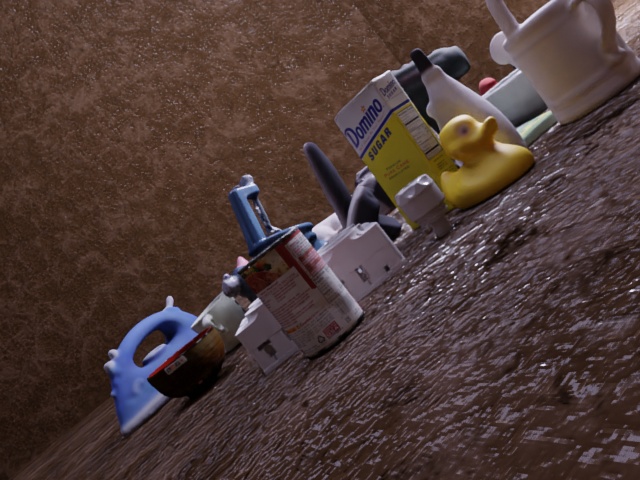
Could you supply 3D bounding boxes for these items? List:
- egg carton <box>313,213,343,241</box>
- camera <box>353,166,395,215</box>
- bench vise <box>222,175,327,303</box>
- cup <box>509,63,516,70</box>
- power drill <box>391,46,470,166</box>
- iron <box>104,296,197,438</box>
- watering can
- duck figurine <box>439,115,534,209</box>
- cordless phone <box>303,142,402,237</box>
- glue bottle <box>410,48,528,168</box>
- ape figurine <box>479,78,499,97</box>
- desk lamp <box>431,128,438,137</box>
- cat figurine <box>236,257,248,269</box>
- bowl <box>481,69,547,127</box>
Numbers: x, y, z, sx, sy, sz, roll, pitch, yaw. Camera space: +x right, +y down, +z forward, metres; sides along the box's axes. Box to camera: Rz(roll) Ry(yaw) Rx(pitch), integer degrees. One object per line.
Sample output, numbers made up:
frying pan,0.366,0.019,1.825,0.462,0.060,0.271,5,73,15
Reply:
egg carton,0.010,0.004,1.116,0.107,0.069,0.150,-40,4,-30
camera,0.141,-0.124,1.170,0.136,0.101,0.143,-37,4,25
bench vise,-0.092,0.001,0.950,0.121,0.220,0.208,-36,4,33
cup,0.393,-0.309,1.005,0.091,0.095,0.118,-37,4,27
power drill,0.183,-0.214,1.003,0.229,0.208,0.076,-37,4,18
iron,-0.293,0.207,1.005,0.118,0.141,0.259,-36,4,35
watering can,0.248,-0.231,0.634,0.101,0.194,0.172,-41,4,-31
duck figurine,0.159,-0.088,0.602,0.078,0.086,0.104,-41,4,-37
cordless phone,0.027,-0.063,0.828,0.094,0.185,0.147,-38,3,1
glue bottle,0.159,-0.149,0.662,0.037,0.173,0.078,-41,5,-38
ape figurine,0.329,-0.260,1.065,0.078,0.092,0.076,-39,4,-11
desk lamp,0.204,-0.252,1.259,0.203,0.213,0.118,-35,5,42
cat figurine,-0.128,0.076,1.219,0.128,0.118,0.067,-38,4,4
bowl,0.311,-0.222,0.873,0.167,0.075,0.167,-38,3,3
